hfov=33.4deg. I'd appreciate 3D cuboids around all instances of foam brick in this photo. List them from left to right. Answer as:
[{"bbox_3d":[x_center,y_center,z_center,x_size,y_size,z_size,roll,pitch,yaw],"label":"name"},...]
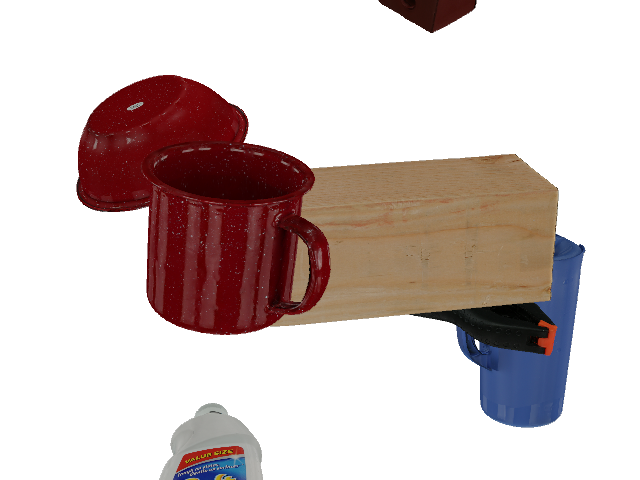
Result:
[{"bbox_3d":[0.079,-0.194,0.735,0.053,0.078,0.051,36,54,25],"label":"foam brick"}]

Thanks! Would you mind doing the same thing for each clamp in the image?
[{"bbox_3d":[0.152,0.060,1.021,0.172,0.039,0.120,21,35,27],"label":"clamp"}]

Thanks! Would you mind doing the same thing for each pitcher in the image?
[{"bbox_3d":[0.256,0.115,1.378,0.149,0.243,0.144,5,18,16],"label":"pitcher"}]

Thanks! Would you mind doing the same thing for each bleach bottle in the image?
[{"bbox_3d":[-0.093,0.211,0.831,0.102,0.068,0.251,-3,26,-4],"label":"bleach bottle"}]

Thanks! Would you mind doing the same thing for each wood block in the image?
[{"bbox_3d":[0.057,-0.002,0.780,0.206,0.090,0.091,-5,21,-10],"label":"wood block"}]

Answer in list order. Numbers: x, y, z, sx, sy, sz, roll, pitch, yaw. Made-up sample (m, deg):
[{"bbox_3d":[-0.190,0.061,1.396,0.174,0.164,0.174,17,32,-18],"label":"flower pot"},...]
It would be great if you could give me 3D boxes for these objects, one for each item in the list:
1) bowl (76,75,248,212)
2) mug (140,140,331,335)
[{"bbox_3d":[-0.146,-0.094,0.908,0.162,0.055,0.162,-16,34,11],"label":"bowl"},{"bbox_3d":[-0.043,0.002,0.579,0.117,0.081,0.093,21,28,29],"label":"mug"}]
